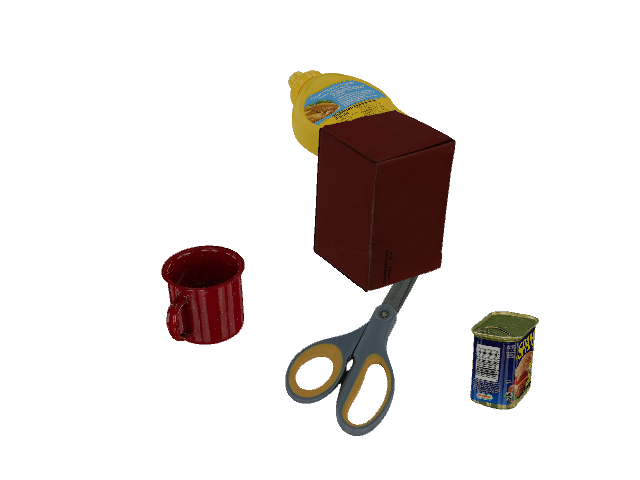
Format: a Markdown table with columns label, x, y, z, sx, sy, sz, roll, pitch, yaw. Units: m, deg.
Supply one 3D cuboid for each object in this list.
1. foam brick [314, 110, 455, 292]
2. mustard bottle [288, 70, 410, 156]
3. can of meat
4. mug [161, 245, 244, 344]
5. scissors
| label | x | y | z | sx | sy | sz | roll | pitch | yaw |
| --- | --- | --- | --- | --- | --- | --- | --- | --- | --- |
| foam brick | 0.032 | -0.022 | 0.564 | 0.052 | 0.078 | 0.051 | -16 | 35 | -30 |
| mustard bottle | 0.029 | -0.106 | 0.991 | 0.096 | 0.058 | 0.192 | -26 | 48 | -23 |
| can of meat | 0.204 | 0.133 | 1.193 | 0.058 | 0.084 | 0.102 | 8 | 13 | 25 |
| mug | -0.134 | 0.070 | 1.200 | 0.093 | 0.081 | 0.117 | 12 | 34 | 22 |
| scissors | 0.032 | 0.067 | 0.875 | 0.096 | 0.201 | 0.016 | 7 | -37 | 10 |
